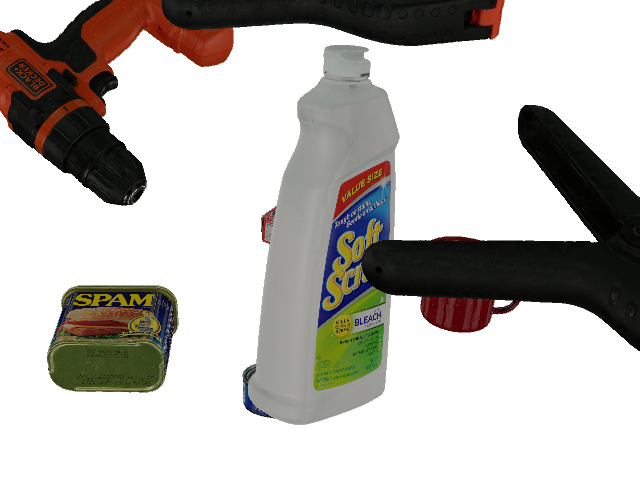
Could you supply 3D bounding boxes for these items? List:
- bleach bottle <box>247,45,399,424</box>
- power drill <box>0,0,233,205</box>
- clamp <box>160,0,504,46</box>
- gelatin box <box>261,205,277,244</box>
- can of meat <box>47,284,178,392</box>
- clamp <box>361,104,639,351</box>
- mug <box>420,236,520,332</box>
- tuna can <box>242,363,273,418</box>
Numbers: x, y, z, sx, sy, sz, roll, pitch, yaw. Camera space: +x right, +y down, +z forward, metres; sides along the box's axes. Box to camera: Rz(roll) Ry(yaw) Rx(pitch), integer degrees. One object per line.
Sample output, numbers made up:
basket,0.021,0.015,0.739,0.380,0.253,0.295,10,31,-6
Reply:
bleach bottle,0.005,-0.006,0.733,0.102,0.251,0.068,-12,24,-39
power drill,-0.157,-0.130,0.830,0.187,0.184,0.057,-41,-13,-32
clamp,0.006,-0.128,0.553,0.172,0.039,0.120,14,43,17
gelatin box,0.003,-0.013,0.947,0.089,0.030,0.073,18,31,23
can of meat,-0.176,0.084,0.908,0.102,0.057,0.084,0,30,-1
clamp,0.135,0.013,0.487,0.210,0.036,0.164,31,49,31
mug,0.169,0.052,1.204,0.117,0.081,0.093,7,24,4
tuna can,-0.040,0.157,1.123,0.086,0.034,0.086,1,14,-1
